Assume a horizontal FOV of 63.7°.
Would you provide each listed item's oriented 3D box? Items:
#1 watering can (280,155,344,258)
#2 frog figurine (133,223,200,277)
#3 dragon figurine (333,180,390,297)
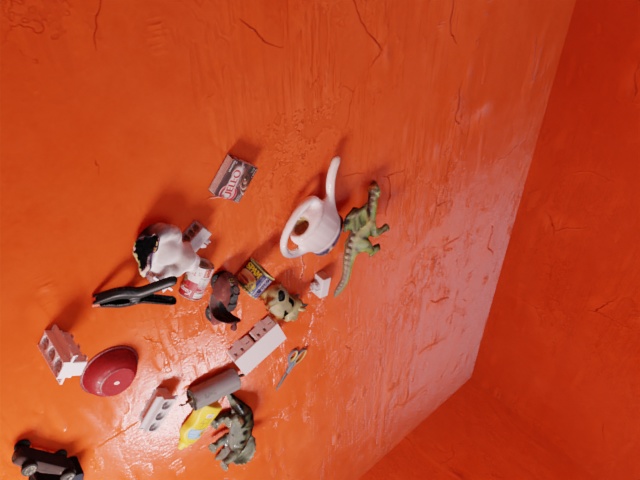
[{"bbox_3d":[0.005,-0.082,1.624,0.105,0.348,0.221,33,-1,35],"label":"watering can"},{"bbox_3d":[-0.375,0.027,1.285,0.123,0.137,0.159,15,6,35],"label":"frog figurine"},{"bbox_3d":[0.118,-0.020,1.752,0.123,0.416,0.238,16,-22,30],"label":"dragon figurine"}]
